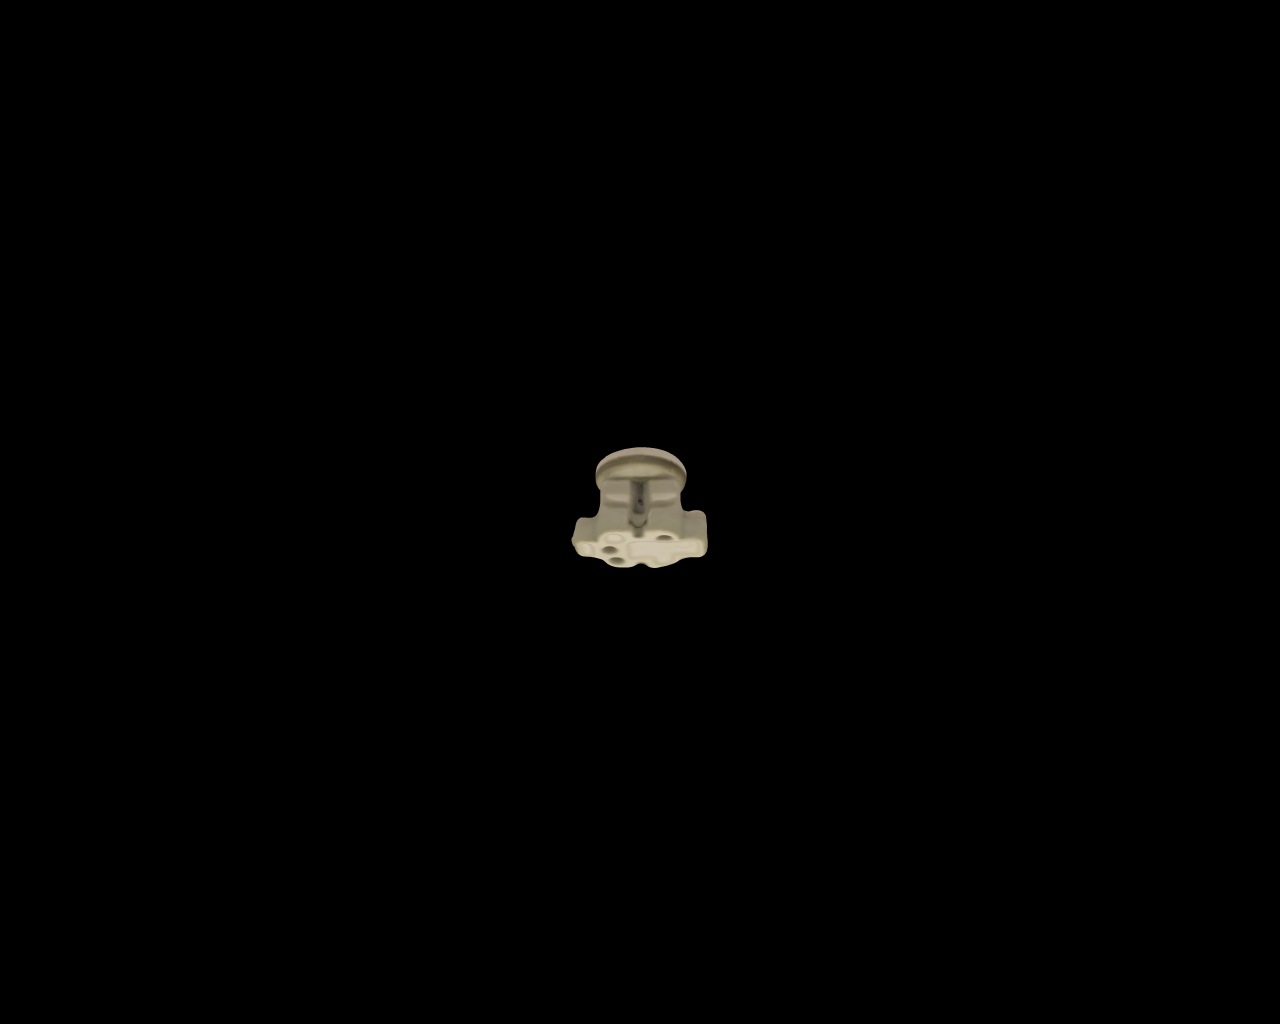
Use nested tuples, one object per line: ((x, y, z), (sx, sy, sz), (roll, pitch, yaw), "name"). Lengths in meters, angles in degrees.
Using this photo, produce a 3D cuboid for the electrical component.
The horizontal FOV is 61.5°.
((0.001, -0.003, 0.650), (0.078, 0.057, 0.058), (-1, -28, 2), "electrical component")
